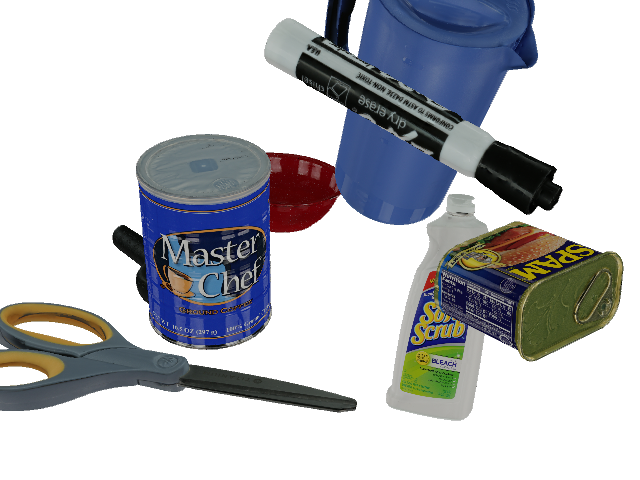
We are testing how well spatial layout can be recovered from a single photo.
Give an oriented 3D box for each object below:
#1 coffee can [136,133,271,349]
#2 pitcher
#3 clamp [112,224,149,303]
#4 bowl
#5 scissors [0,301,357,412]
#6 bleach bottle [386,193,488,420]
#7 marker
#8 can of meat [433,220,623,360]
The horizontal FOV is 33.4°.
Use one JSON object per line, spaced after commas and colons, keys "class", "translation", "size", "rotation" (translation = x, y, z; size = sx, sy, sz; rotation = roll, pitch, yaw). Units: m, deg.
{"class": "coffee can", "translation": [-0.090, 0.000, 0.849], "size": [0.103, 0.140, 0.103], "rotation": [1, 32, -1]}
{"class": "pitcher", "translation": [0.077, -0.133, 0.933], "size": [0.145, 0.149, 0.243], "rotation": [0, -38, -14]}
{"class": "clamp", "translation": [-0.133, 0.023, 1.054], "size": [0.120, 0.039, 0.171], "rotation": [-13, 33, -14]}
{"class": "bowl", "translation": [-0.050, -0.053, 1.299], "size": [0.162, 0.055, 0.162], "rotation": [4, 26, -2]}
{"class": "scissors", "translation": [-0.092, 0.071, 0.522], "size": [0.202, 0.016, 0.096], "rotation": [16, 29, 27]}
{"class": "bleach bottle", "translation": [0.137, 0.072, 1.204], "size": [0.103, 0.251, 0.068], "rotation": [9, 14, 18]}
{"class": "marker", "translation": [0.032, -0.045, 0.383], "size": [0.121, 0.020, 0.020], "rotation": [33, 12, 19]}
{"class": "can of meat", "translation": [0.140, 0.030, 0.729], "size": [0.101, 0.057, 0.084], "rotation": [-19, 29, -34]}
